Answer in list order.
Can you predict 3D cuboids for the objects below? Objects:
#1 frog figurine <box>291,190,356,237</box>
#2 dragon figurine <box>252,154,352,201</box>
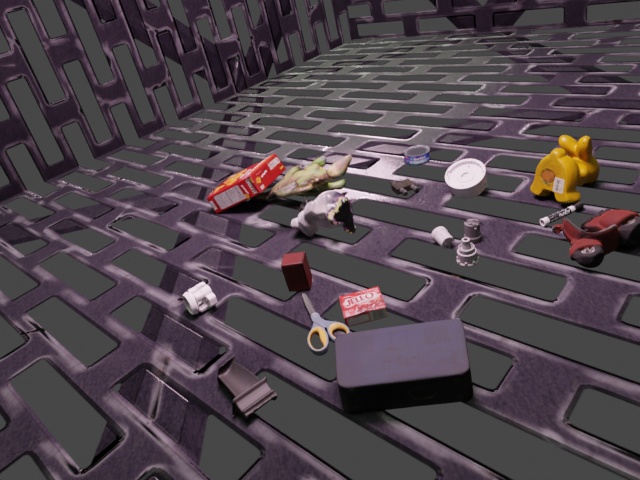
[{"bbox_3d":[0.004,-0.069,1.380,0.159,0.123,0.137,0,-1,40],"label":"frog figurine"},{"bbox_3d":[-0.076,-0.160,1.495,0.407,0.122,0.245,-19,4,24],"label":"dragon figurine"}]
